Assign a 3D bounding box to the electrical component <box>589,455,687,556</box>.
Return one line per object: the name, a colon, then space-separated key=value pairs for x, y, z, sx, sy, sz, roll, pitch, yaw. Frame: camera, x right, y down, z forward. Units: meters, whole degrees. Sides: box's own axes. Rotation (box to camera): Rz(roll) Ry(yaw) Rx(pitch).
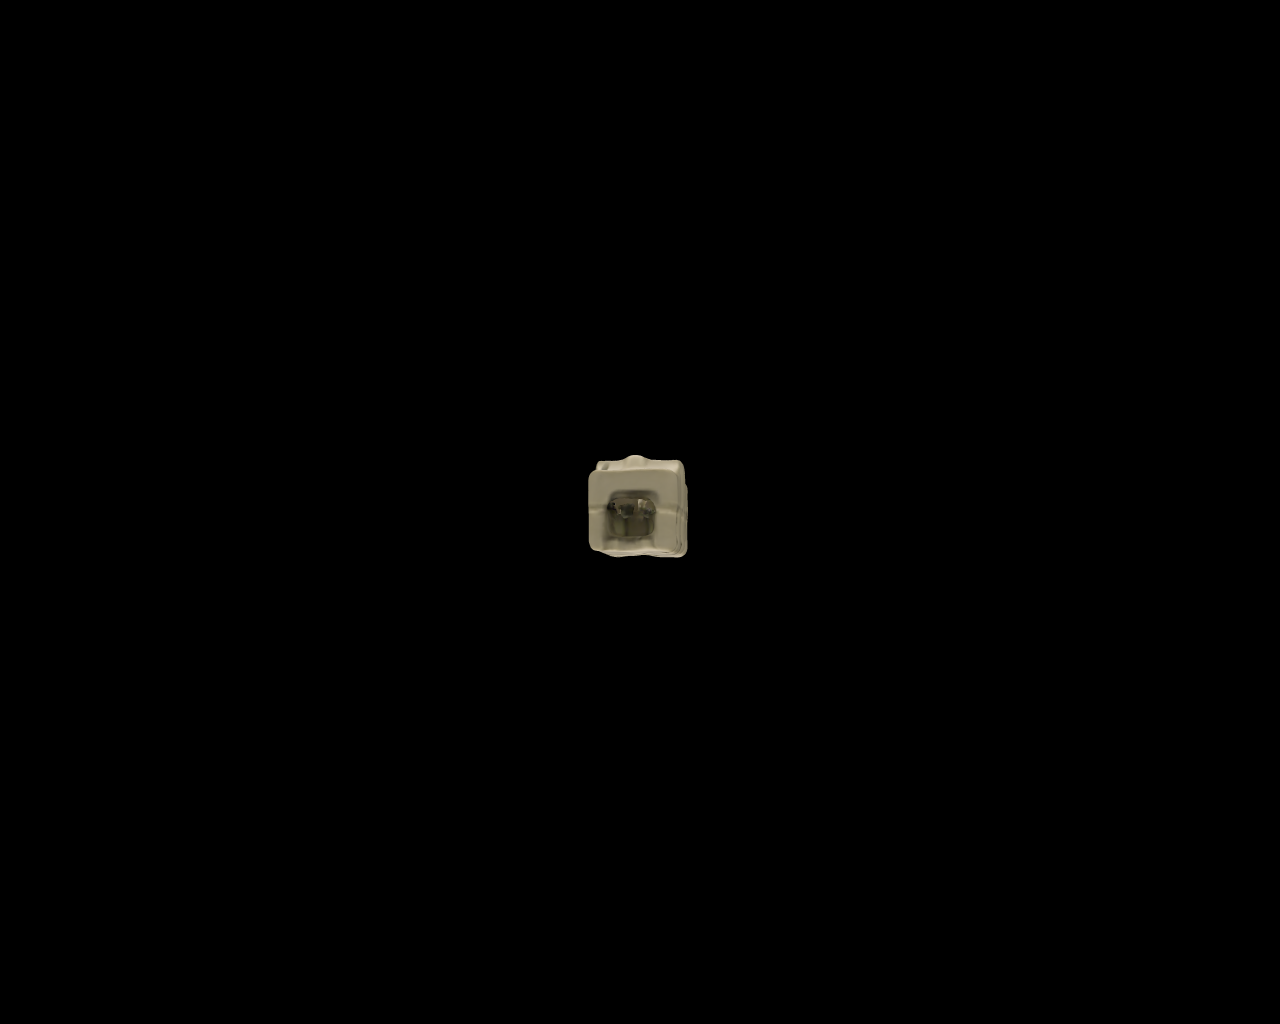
electrical component: x=0.001 y=-0.003 z=0.650 sx=0.050 sy=0.055 sz=0.089 roll=-1 pitch=-4 yaw=8
